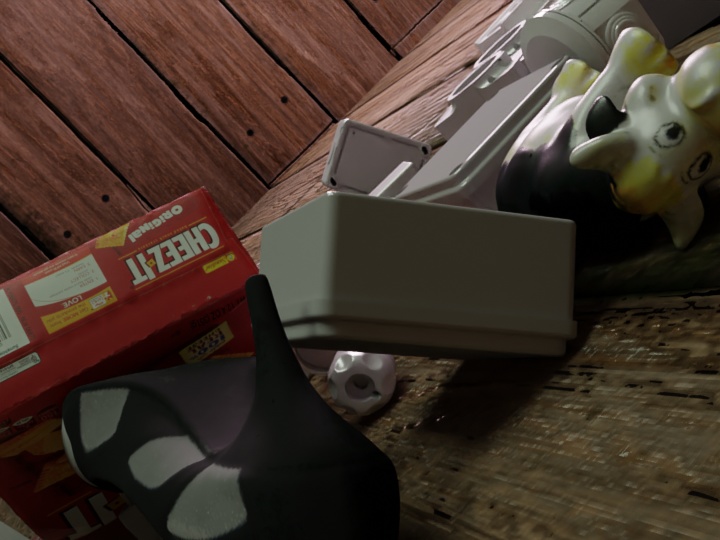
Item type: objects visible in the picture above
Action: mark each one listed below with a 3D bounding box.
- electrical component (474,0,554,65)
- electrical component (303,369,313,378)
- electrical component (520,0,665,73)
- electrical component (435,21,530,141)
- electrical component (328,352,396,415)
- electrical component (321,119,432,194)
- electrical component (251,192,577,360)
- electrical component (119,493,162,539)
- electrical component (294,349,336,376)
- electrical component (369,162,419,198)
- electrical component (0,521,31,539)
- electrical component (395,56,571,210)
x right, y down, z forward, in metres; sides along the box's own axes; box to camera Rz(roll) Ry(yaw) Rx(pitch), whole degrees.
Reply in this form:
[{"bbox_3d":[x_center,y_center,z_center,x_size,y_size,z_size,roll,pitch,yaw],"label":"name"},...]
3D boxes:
[{"bbox_3d":[0.170,-0.229,0.994,0.121,0.063,0.079,-49,11,-29],"label":"electrical component"},{"bbox_3d":[-0.060,0.056,0.743,0.045,0.055,0.045,-42,10,9],"label":"electrical component"},{"bbox_3d":[0.141,-0.132,0.656,0.051,0.080,0.080,-41,9,-14],"label":"electrical component"},{"bbox_3d":[0.147,-0.160,0.804,0.186,0.060,0.105,-34,14,45],"label":"electrical component"},{"bbox_3d":[0.002,0.052,0.569,0.035,0.035,0.061,-42,7,12],"label":"electrical component"},{"bbox_3d":[0.020,-0.091,0.954,0.061,0.096,0.061,-131,58,-80],"label":"electrical component"},{"bbox_3d":[0.019,0.006,0.455,0.109,0.109,0.056,164,110,-70],"label":"electrical component"},{"bbox_3d":[-0.073,0.106,0.568,0.096,0.061,0.061,-40,10,22],"label":"electrical component"},{"bbox_3d":[-0.024,0.038,0.706,0.043,0.043,0.081,-43,9,4],"label":"electrical component"},{"bbox_3d":[0.025,-0.036,0.813,0.083,0.047,0.075,-44,10,0],"label":"electrical component"},{"bbox_3d":[-0.189,0.191,0.570,0.048,0.100,0.099,-56,3,29],"label":"electrical component"},{"bbox_3d":[0.088,-0.063,0.642,0.108,0.056,0.109,-46,10,-14],"label":"electrical component"}]
